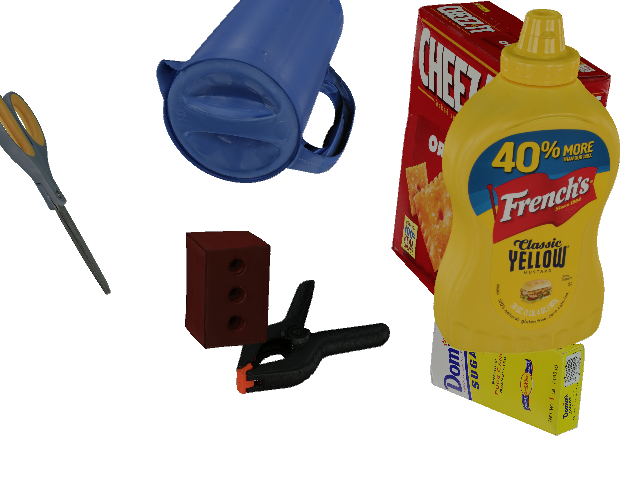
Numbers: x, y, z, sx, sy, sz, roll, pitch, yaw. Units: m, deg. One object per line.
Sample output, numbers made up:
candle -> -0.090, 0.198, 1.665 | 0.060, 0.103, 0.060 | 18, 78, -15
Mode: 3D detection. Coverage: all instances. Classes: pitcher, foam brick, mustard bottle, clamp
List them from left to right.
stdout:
foam brick -> -0.071, 0.035, 0.811 | 0.052, 0.078, 0.051 | -4, 15, -23
pitcher -> -0.045, -0.170, 1.060 | 0.145, 0.149, 0.242 | -7, 35, 23
clamp -> -0.027, 0.098, 1.097 | 0.171, 0.039, 0.120 | -22, 37, -33
mustard bottle -> 0.115, -0.031, 0.590 | 0.096, 0.192, 0.058 | -4, 26, -7

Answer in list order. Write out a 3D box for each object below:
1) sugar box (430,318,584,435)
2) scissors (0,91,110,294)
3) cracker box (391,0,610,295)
sugar box -> 0.197, 0.135, 1.150 | 0.048, 0.093, 0.177 | -10, 18, -43
scissors -> -0.236, -0.052, 0.941 | 0.016, 0.201, 0.096 | -27, 24, 9
cracker box -> 0.123, -0.049, 0.795 | 0.072, 0.214, 0.164 | -9, 32, -21
